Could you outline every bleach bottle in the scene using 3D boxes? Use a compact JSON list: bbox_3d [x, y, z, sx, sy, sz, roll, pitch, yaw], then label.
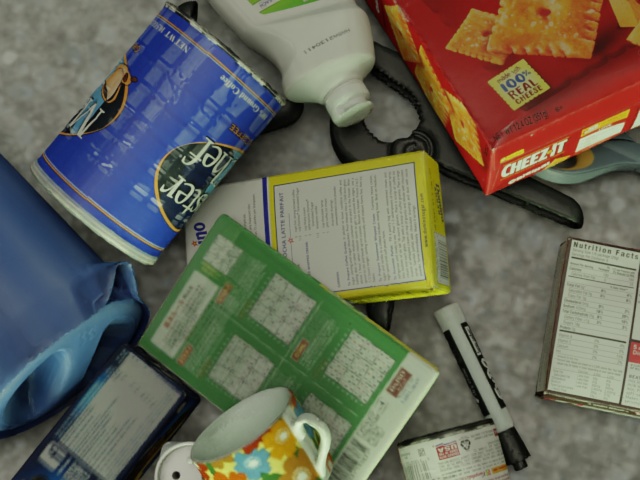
[{"bbox_3d":[-0.041,-0.184,0.757,0.102,0.068,0.251,-30,72,1],"label":"bleach bottle"}]

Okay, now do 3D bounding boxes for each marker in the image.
[{"bbox_3d":[0.112,0.101,0.732,0.020,0.020,0.121,-24,79,-1],"label":"marker"}]

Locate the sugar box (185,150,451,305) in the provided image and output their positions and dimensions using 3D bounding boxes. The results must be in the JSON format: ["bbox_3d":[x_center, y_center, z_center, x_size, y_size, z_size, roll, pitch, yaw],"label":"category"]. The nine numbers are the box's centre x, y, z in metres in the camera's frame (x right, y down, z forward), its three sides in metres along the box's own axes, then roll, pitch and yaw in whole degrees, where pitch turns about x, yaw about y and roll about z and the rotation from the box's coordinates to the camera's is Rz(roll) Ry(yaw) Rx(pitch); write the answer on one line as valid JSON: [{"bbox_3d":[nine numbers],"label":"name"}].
[{"bbox_3d":[-0.005,0.001,0.725,0.176,0.048,0.093,-8,78,22],"label":"sugar box"}]

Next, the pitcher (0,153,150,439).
[{"bbox_3d":[-0.246,0.013,0.726,0.149,0.145,0.243,-37,75,-23],"label":"pitcher"}]

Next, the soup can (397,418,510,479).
[{"bbox_3d":[0.095,0.174,0.695,0.068,0.068,0.102,-15,78,1],"label":"soup can"}]

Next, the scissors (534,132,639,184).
[{"bbox_3d":[0.219,-0.045,0.740,0.202,0.016,0.096,35,56,9],"label":"scissors"}]

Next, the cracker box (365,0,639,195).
[{"bbox_3d":[0.135,-0.159,0.728,0.164,0.072,0.214,-24,66,-7],"label":"cracker box"}]

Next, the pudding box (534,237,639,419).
[{"bbox_3d":[0.201,0.060,0.725,0.090,0.039,0.113,11,78,6],"label":"pudding box"}]

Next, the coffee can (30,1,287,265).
[{"bbox_3d":[-0.105,-0.069,0.701,0.103,0.102,0.140,40,91,10],"label":"coffee can"}]

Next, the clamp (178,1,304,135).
[{"bbox_3d":[-0.110,-0.088,0.774,0.171,0.039,0.120,-38,78,-4],"label":"clamp"}]

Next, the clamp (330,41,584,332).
[{"bbox_3d":[0.061,-0.050,0.756,0.164,0.036,0.210,-35,78,-2],"label":"clamp"}]
